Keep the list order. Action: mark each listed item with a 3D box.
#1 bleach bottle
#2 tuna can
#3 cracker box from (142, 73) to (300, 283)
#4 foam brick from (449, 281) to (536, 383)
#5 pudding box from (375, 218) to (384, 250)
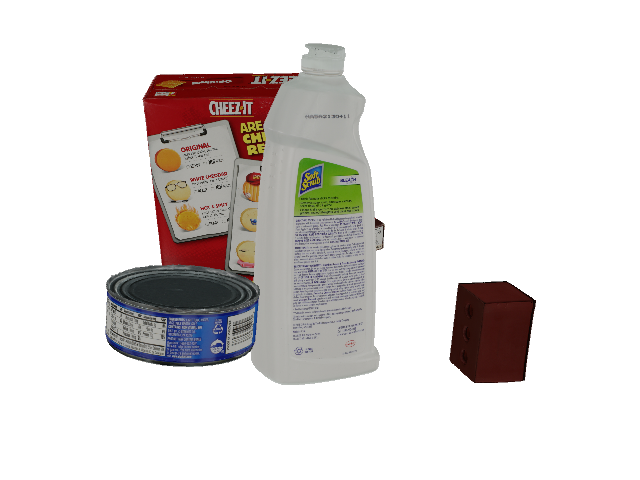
[{"bbox_3d":[0.002,-0.020,0.805,0.102,0.251,0.068,-6,19,-30],"label":"bleach bottle"},{"bbox_3d":[-0.078,0.041,0.600,0.086,0.034,0.086,5,14,-1],"label":"tuna can"},{"bbox_3d":[-0.074,-0.051,1.023,0.164,0.214,0.072,0,31,2],"label":"cracker box"},{"bbox_3d":[0.151,0.080,0.941,0.051,0.078,0.053,-3,18,-20],"label":"foam brick"},{"bbox_3d":[0.005,-0.009,1.244,0.113,0.039,0.090,-18,31,-28],"label":"pudding box"}]
